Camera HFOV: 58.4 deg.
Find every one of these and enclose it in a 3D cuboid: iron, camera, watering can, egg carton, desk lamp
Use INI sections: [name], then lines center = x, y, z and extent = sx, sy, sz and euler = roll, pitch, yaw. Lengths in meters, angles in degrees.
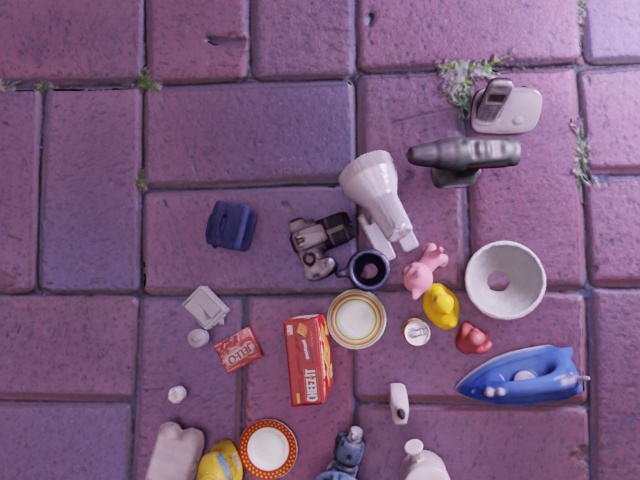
[iron]
center = 0.412, 0.295, 1.174
extent = 0.258, 0.141, 0.119
euler = -13, 84, 3
[camera]
center = 0.011, 0.004, 1.248
extent = 0.137, 0.101, 0.143
euler = -22, 84, 2
[watering can]
center = 0.210, 0.491, 1.146
extent = 0.101, 0.194, 0.173
euler = -40, 83, 0
[egg carton]
center = -0.315, 0.477, 1.250
extent = 0.107, 0.069, 0.150
euler = 14, 87, 5
[desk lamp]
center = 0.131, -0.066, 1.188
extent = 0.118, 0.213, 0.203
euler = -27, 84, 2

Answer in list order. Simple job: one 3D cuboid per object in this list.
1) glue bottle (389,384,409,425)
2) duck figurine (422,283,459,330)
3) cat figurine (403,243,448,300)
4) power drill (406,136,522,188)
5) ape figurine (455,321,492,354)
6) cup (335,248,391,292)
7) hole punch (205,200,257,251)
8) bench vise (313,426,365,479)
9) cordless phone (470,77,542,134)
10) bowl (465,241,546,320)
[glue bottle]
center = 0.163, 0.344, 1.173
extent = 0.037, 0.173, 0.078
euler = -3, 85, 4
[duck figurine]
center = 0.263, 0.143, 1.226
extent = 0.077, 0.086, 0.104
euler = -23, 84, 2
[cat figurine]
center = 0.221, 0.064, 1.219
extent = 0.067, 0.118, 0.128
euler = 40, 89, 7
[power drill]
center = 0.287, -0.163, 1.187
extent = 0.229, 0.208, 0.076
euler = -6, 85, 4
[ape figurine]
center = 0.326, 0.210, 1.212
extent = 0.076, 0.092, 0.078
euler = -27, 84, 2
[cup]
center = 0.092, 0.068, 1.240
extent = 0.117, 0.095, 0.092
euler = -9, 85, 4
[hole punch]
center = -0.203, -0.030, 1.272
extent = 0.101, 0.091, 0.109
euler = 13, 86, 5
[bench vise]
center = 0.032, 0.486, 1.147
extent = 0.121, 0.220, 0.207
euler = -1, 85, 5
[cordless phone]
center = 0.399, -0.290, 1.201
extent = 0.147, 0.185, 0.094
euler = -1, 85, 5
[bowl]
center = 0.388, 0.087, 1.226
extent = 0.167, 0.075, 0.167
euler = 0, 85, 4
